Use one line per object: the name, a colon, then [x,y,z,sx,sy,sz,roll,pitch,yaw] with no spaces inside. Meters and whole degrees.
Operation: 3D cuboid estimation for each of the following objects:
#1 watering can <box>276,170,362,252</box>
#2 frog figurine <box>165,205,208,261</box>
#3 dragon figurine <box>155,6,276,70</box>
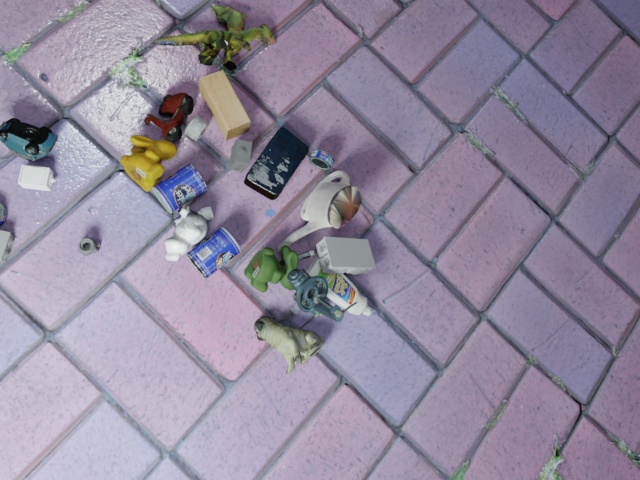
watering can: [0.005,-0.085,1.690,0.102,0.225,0.351,43,73,-34]
frog figurine: [-0.413,-0.007,1.596,0.121,0.135,0.163,26,49,-36]
dragon figurine: [-0.359,-0.745,1.839,0.410,0.119,0.248,9,58,-13]
